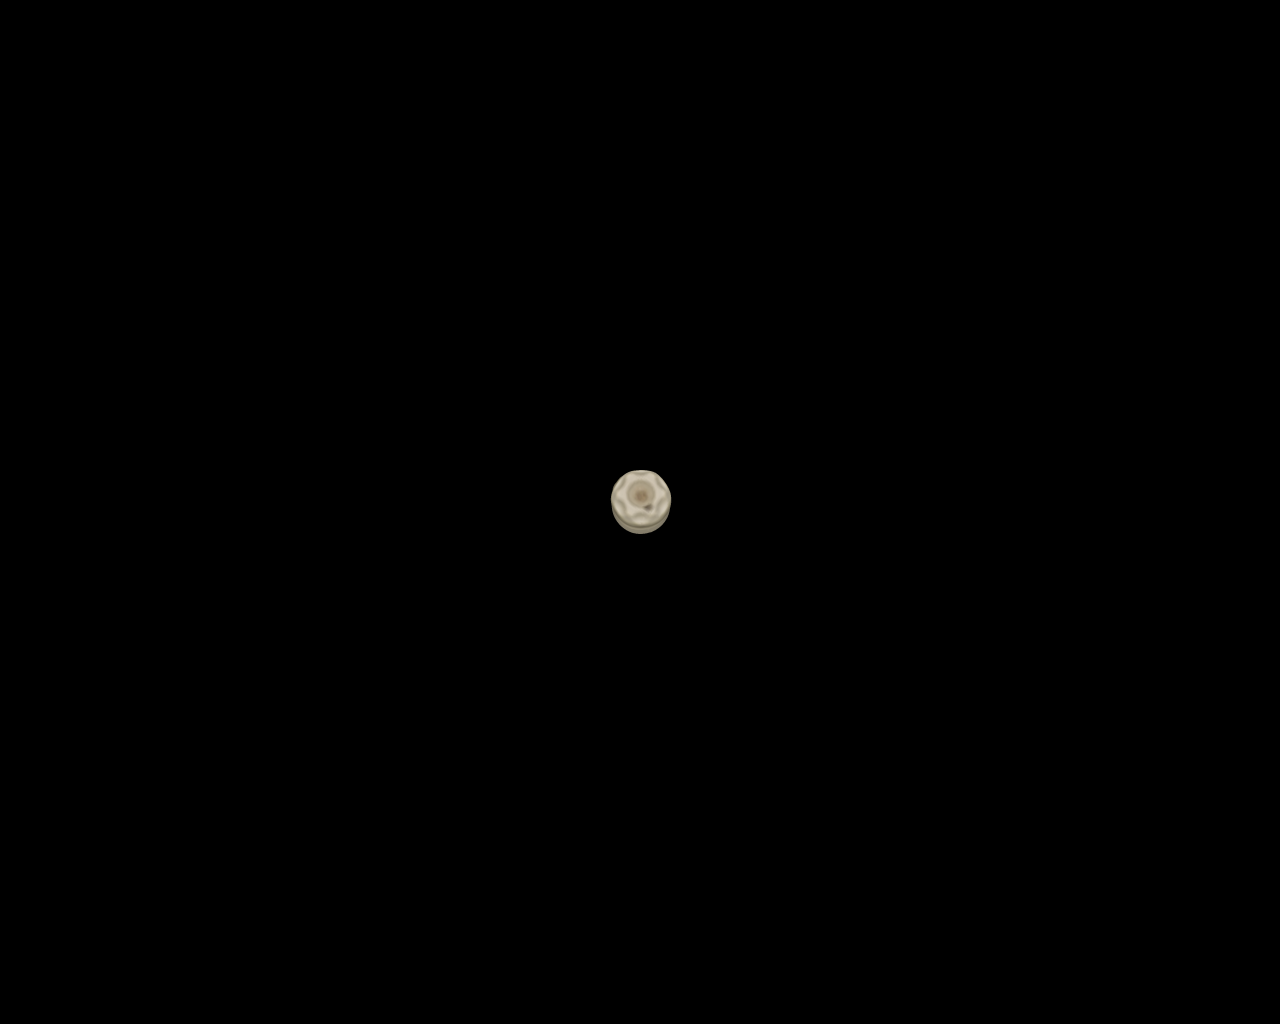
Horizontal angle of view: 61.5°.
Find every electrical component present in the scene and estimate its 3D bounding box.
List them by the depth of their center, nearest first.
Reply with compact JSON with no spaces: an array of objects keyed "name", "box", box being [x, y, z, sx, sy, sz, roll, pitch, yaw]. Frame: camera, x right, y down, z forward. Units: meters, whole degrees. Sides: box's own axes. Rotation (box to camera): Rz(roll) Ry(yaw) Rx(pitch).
[{"name":"electrical component","box":[0.001,-0.003,0.650,0.035,0.035,0.061,0,-16,0]}]
